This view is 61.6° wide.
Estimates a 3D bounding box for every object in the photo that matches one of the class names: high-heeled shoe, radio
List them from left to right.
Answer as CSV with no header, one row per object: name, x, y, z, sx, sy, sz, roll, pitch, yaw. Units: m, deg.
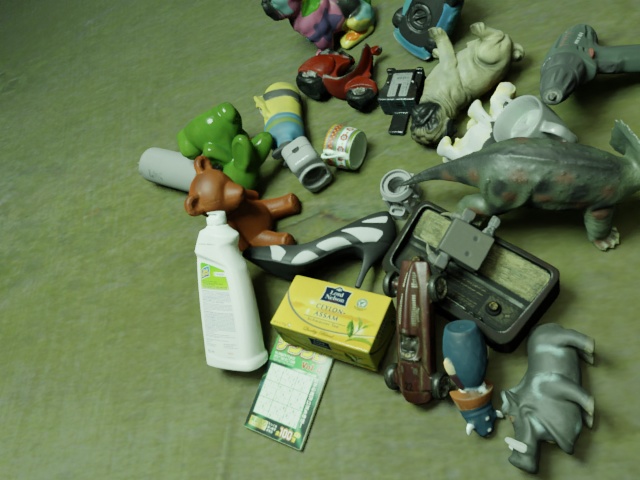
high-heeled shoe,-0.002,-0.003,0.894,0.249,0.086,0.145,12,67,18
radio,0.211,0.052,0.780,0.230,0.073,0.131,33,83,34

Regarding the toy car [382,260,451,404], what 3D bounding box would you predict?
toy car,0.131,0.129,0.745,0.089,0.053,0.202,4,100,43

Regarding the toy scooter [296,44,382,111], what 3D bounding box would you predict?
toy scooter,0.048,-0.329,1.043,0.184,0.075,0.135,24,79,29

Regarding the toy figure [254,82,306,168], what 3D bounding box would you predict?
toy figure,-0.068,-0.227,1.045,0.089,0.082,0.180,-18,55,4

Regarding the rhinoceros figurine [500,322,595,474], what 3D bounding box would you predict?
rhinoceros figurine,0.286,0.196,0.676,0.112,0.073,0.190,9,70,27

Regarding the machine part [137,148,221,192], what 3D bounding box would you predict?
machine part,-0.290,-0.142,1.108,0.244,0.079,0.079,16,74,29

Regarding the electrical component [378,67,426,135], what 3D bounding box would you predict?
electrical component,0.146,-0.253,0.976,0.075,0.047,0.119,11,69,30

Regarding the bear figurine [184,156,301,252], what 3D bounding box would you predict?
bear figurine,-0.132,-0.060,0.924,0.132,0.195,0.120,-4,62,23

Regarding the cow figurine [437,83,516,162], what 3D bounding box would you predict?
cow figurine,0.277,-0.174,0.862,0.098,0.068,0.167,41,91,28

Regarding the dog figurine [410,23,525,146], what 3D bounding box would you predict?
dog figurine,0.246,-0.248,0.908,0.173,0.121,0.190,4,82,29

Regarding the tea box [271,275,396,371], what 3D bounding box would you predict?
tea box,0.023,0.124,0.825,0.170,0.068,0.098,9,56,28

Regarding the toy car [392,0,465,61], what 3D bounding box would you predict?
toy car,0.212,-0.424,0.986,0.109,0.161,0.103,41,47,16

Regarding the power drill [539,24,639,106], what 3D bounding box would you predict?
power drill,0.434,-0.250,0.785,0.208,0.085,0.232,2,38,23

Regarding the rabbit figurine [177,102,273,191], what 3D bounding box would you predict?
rabbit figurine,-0.159,-0.162,1.011,0.159,0.121,0.170,-23,94,41

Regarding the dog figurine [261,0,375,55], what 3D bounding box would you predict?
dog figurine,-0.006,-0.466,1.049,0.192,0.219,0.108,-25,62,14

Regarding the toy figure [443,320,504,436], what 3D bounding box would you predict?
toy figure,0.200,0.183,0.709,0.064,0.058,0.154,-11,101,8

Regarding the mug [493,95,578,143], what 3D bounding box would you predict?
mug,0.332,-0.155,0.793,0.110,0.107,0.080,20,89,59

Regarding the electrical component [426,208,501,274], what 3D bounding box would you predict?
electrical component,0.194,0.002,0.745,0.078,0.045,0.102,25,81,3

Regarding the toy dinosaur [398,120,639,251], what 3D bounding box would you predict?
toy dinosaur,0.301,-0.087,0.720,0.405,0.192,0.131,4,62,14
